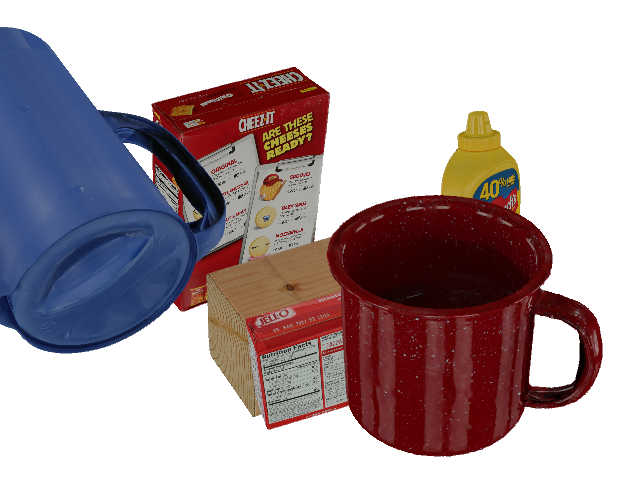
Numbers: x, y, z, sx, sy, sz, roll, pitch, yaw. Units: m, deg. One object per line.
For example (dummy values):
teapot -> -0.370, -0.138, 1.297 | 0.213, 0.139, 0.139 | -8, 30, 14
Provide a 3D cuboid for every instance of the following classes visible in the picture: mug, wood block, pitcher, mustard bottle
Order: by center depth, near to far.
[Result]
mug -> 0.062, 0.040, 0.458 | 0.117, 0.081, 0.093 | 10, 34, 20
pitcher -> -0.190, -0.049, 0.779 | 0.149, 0.145, 0.243 | 26, 23, -54
wood block -> 0.018, 0.056, 0.891 | 0.205, 0.090, 0.091 | -16, 39, -24
mustard bottle -> 0.158, -0.031, 1.045 | 0.096, 0.191, 0.058 | -21, 23, -39

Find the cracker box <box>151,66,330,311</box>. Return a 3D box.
cracker box -> -0.083, -0.051, 1.063 | 0.163, 0.214, 0.072 | -20, 44, -29

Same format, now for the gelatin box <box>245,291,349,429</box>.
gelatin box -> -0.006, 0.073, 0.660 | 0.073, 0.030, 0.089 | -16, -41, -10
